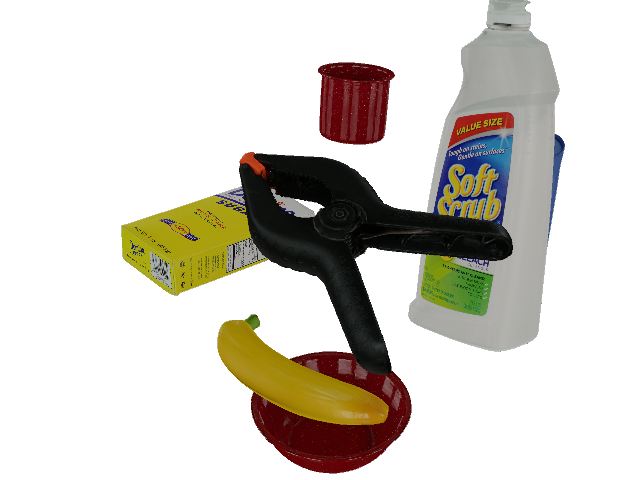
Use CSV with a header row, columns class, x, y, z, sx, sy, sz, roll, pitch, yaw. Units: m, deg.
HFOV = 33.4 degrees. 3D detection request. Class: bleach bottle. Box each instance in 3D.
class,x,y,z,sx,sy,sz,roll,pitch,yaw
bleach bottle,0.123,-0.051,0.791,0.067,0.251,0.103,-13,22,-42

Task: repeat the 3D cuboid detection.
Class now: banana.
class,x,y,z,sx,sy,sz,roll,pitch,yaw
banana,-0.030,0.102,0.857,0.069,0.037,0.198,-21,32,-29

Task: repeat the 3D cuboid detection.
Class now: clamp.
class,x,y,z,sx,sy,sz,roll,pitch,yaw
clamp,0.011,0.005,0.619,0.172,0.039,0.120,24,50,26

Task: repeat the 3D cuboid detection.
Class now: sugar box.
class,x,y,z,sx,sy,sz,roll,pitch,yaw
sugar box,-0.101,-0.007,1.076,0.175,0.048,0.093,-24,39,-35

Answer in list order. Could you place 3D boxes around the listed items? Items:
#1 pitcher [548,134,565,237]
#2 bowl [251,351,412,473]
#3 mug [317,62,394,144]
class,x,y,z,sx,sy,sz,roll,pitch,yaw
pitcher,0.193,-0.004,1.213,0.149,0.243,0.145,-4,26,-8
bowl,0.011,0.184,1.083,0.162,0.055,0.162,-1,33,0
mug,0.047,-0.170,1.308,0.093,0.081,0.117,17,26,28
